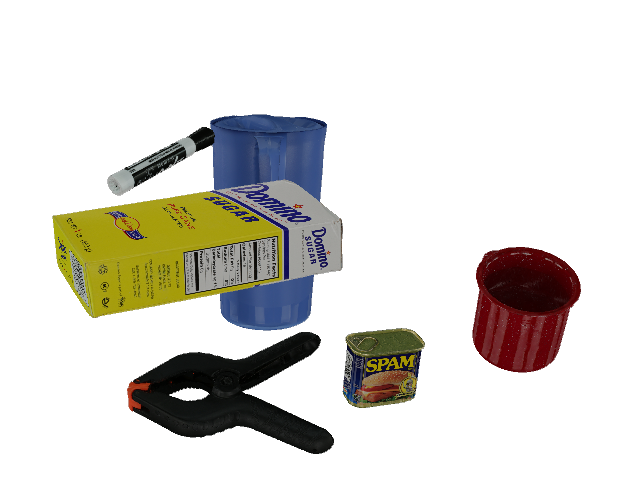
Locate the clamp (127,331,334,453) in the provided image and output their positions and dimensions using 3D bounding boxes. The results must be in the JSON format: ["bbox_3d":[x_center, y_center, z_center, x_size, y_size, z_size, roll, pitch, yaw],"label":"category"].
[{"bbox_3d":[-0.072,0.120,0.893,0.171,0.039,0.120,7,38,-2],"label":"clamp"}]

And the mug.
[{"bbox_3d":[0.179,0.059,0.985,0.093,0.081,0.117,-14,42,-19],"label":"mug"}]

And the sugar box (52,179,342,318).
[{"bbox_3d":[-0.083,0.001,0.722,0.176,0.048,0.093,-13,27,-22],"label":"sugar box"}]

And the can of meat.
[{"bbox_3d":[0.081,0.169,1.406,0.102,0.084,0.057,-4,25,-20],"label":"can of meat"}]

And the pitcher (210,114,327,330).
[{"bbox_3d":[-0.062,-0.021,1.234,0.145,0.243,0.148,13,19,39],"label":"pitcher"}]

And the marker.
[{"bbox_3d":[-0.139,-0.073,0.951,0.020,0.020,0.120,0,26,44],"label":"marker"}]
